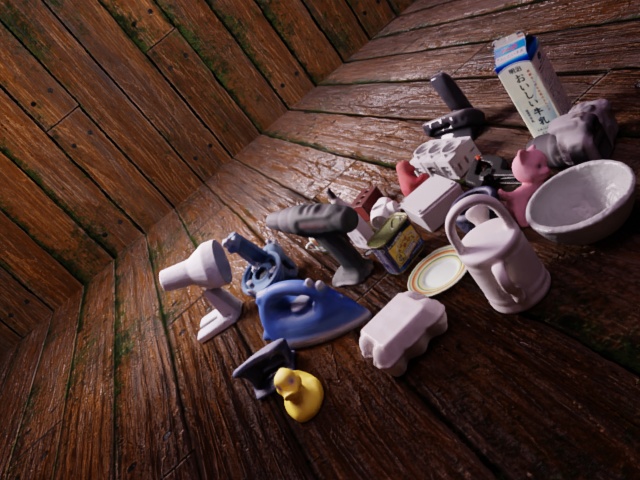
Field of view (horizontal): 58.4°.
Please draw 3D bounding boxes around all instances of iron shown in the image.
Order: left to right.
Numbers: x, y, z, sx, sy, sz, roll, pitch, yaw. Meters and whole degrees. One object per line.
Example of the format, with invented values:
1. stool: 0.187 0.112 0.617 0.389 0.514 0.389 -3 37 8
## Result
1. iron: -0.031 0.128 1.161 0.257 0.142 0.119 -19 30 40

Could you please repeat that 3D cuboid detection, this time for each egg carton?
1. egg carton: 0.138 0.152 0.954 0.150 0.069 0.107 -44 23 -10

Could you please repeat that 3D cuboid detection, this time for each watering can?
1. watering can: 0.259 0.009 0.873 0.101 0.194 0.172 -39 23 0

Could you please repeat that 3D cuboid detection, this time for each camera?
1. camera: 0.457 -0.190 1.059 0.136 0.101 0.143 -9 38 50

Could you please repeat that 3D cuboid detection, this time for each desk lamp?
1. desk lamp: -0.291 0.126 1.466 0.203 0.214 0.118 -34 24 12

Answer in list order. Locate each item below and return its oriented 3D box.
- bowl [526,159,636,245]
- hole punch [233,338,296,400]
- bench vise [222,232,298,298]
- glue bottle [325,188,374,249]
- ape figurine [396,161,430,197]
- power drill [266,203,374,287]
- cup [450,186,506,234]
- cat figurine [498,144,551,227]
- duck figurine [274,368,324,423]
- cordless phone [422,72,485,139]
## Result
1. bowl: 0.414 -0.045 0.893 0.167 0.075 0.167 -32 24 17
2. hole punch: -0.111 0.244 1.135 0.108 0.091 0.101 -34 23 12
3. bench vise: -0.155 0.053 1.386 0.121 0.220 0.207 -37 23 7
4. glue bottle: 0.066 -0.051 1.303 0.037 0.173 0.078 -46 24 -15
5. ape figurine: 0.216 -0.150 1.362 0.076 0.092 0.077 -41 23 -4
6. power drill: 0.011 0.004 1.237 0.228 0.209 0.076 -14 34 45
7. cup: 0.300 -0.034 1.019 0.092 0.095 0.117 -47 24 -16
8. cat figurine: 0.367 -0.107 1.022 0.128 0.118 0.067 -43 23 -9
9. duck figurine: -0.046 0.260 1.013 0.077 0.086 0.104 -36 23 9
10. cordless phone: 0.310 -0.331 1.433 0.147 0.185 0.094 -14 33 45
